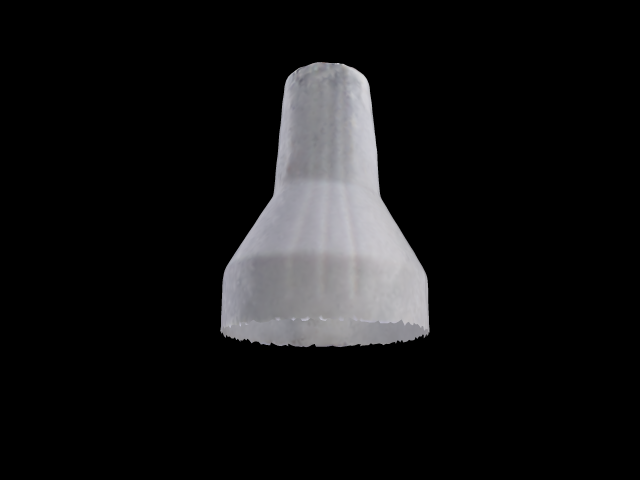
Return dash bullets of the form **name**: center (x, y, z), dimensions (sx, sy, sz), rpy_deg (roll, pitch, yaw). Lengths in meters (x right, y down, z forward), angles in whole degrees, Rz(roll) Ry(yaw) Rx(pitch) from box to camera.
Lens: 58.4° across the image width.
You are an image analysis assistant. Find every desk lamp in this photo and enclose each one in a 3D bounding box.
- **desk lamp**: center (0.004, 0.001, 0.400), dimensions (0.118, 0.214, 0.203), rpy_deg (0, 58, 0)
